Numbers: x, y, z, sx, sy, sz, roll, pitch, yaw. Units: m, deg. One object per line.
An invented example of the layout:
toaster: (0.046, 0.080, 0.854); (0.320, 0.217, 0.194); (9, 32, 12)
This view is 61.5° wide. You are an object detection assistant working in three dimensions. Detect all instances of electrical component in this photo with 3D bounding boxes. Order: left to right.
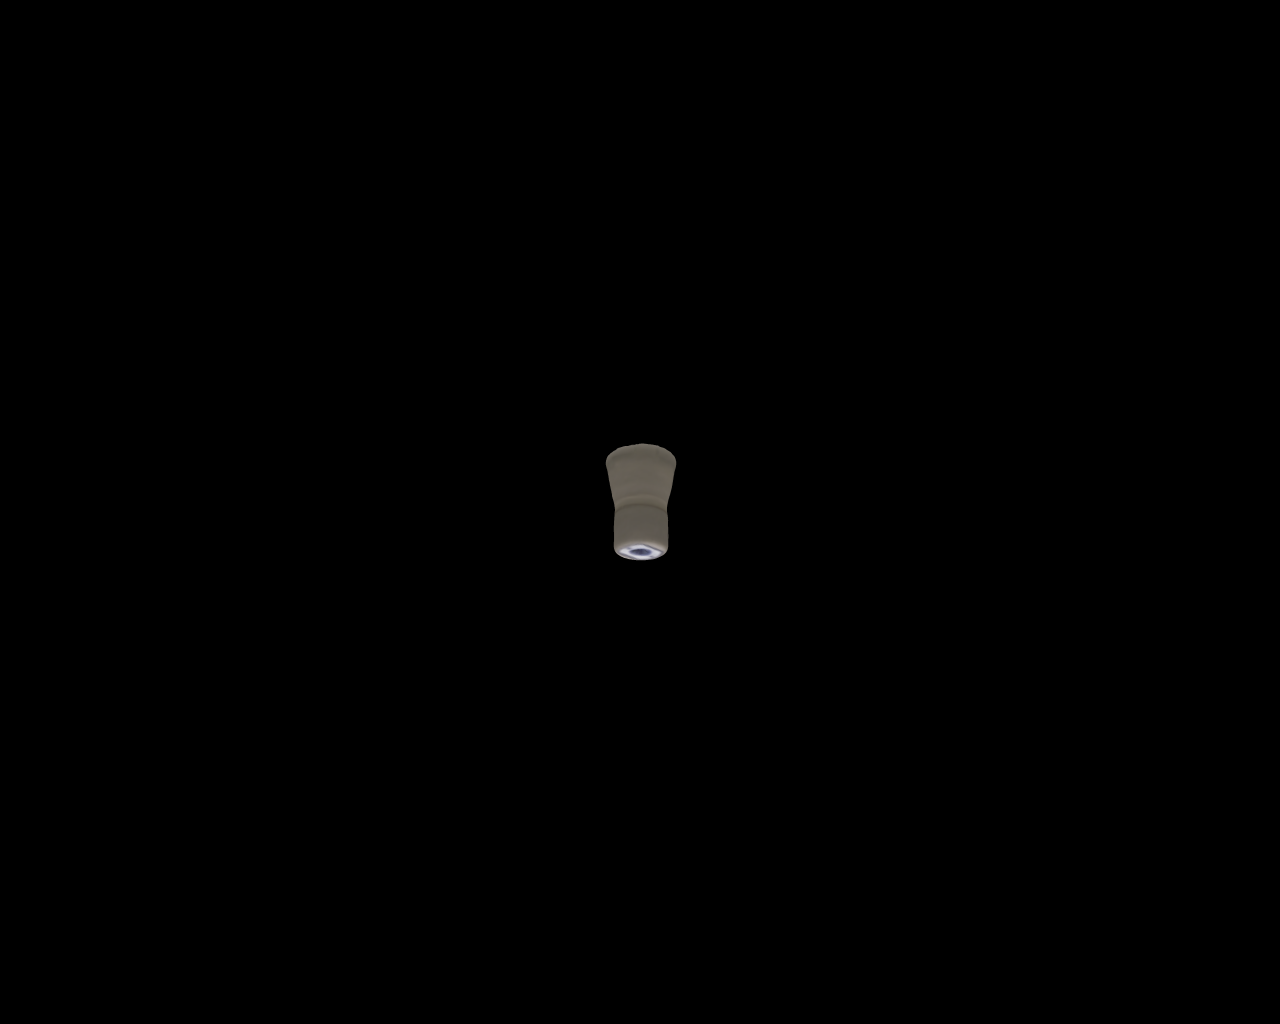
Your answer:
electrical component: (0.001, -0.003, 0.650); (0.044, 0.065, 0.044); (0, -23, 0)
